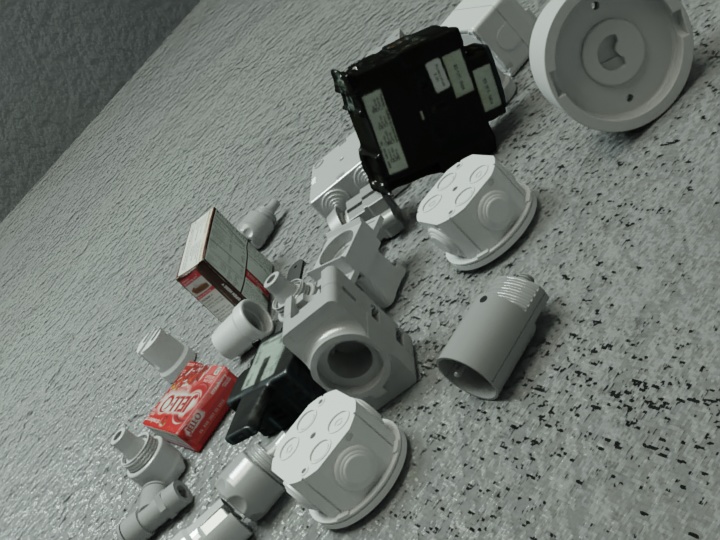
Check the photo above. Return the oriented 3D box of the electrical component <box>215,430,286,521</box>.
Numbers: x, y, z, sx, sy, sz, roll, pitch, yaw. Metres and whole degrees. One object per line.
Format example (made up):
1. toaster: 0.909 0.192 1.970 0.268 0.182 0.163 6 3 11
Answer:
1. electrical component: -0.069 0.143 0.763 0.062 0.043 0.043 -49 23 -8

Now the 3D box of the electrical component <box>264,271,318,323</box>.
1. electrical component: -0.053 0.027 0.903 0.048 0.062 0.048 -38 24 20

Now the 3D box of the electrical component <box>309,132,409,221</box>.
1. electrical component: -0.002 -0.091 1.030 0.100 0.048 0.099 -38 24 20

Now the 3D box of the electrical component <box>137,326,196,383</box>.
1. electrical component: -0.194 0.084 1.075 0.040 0.046 0.040 -38 24 20

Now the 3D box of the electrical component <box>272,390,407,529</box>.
1. electrical component: -0.013 0.121 0.693 0.080 0.051 0.080 -38 24 20

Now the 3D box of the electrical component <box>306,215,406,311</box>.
1. electrical component: 0.000 0.000 0.854 0.042 0.064 0.081 -25 30 44

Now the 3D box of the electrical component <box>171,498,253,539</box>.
1. electrical component: -0.103 0.188 0.754 0.046 0.040 0.040 -43 22 -7

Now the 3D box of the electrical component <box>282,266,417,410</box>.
1. electrical component: -0.007 0.052 0.746 0.050 0.089 0.055 -38 24 19

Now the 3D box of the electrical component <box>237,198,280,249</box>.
1. electrical component: -0.107 -0.053 1.168 0.035 0.035 0.061 -12 38 54

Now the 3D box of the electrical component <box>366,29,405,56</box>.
1. electrical component: 0.041 -0.205 1.135 0.050 0.056 0.089 -36 25 23

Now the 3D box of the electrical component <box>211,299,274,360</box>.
1. electrical component: -0.108 0.055 0.984 0.046 0.040 0.040 -41 23 25

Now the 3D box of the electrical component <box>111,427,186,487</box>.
1. electrical component: -0.182 0.158 0.909 0.043 0.062 0.043 -37 24 20

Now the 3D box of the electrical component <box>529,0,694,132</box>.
1. electrical component: 0.173 -0.155 0.763 0.108 0.108 0.060 -45 17 4

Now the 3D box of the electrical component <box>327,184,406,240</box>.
1. electrical component: 0.005 -0.044 0.945 0.055 0.048 0.066 -33 25 11

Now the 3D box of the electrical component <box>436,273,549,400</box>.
1. electrical component: 0.086 0.036 0.671 0.043 0.043 0.081 -6 45 58

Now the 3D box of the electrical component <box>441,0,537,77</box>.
1. electrical component: 0.122 -0.225 1.020 0.061 0.062 0.096 -50 23 -8

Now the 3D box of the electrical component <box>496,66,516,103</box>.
1. electrical component: 0.111 -0.169 0.965 0.040 0.046 0.040 -38 24 20

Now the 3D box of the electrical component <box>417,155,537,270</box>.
1. electrical component: 0.086 -0.043 0.793 0.080 0.051 0.080 -37 24 20
